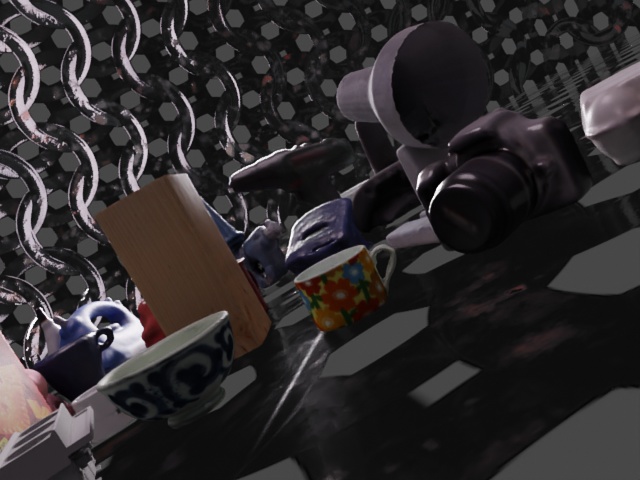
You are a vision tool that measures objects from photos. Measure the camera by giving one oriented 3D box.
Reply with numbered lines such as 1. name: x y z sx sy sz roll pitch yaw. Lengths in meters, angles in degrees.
1. camera: 0.136 -0.047 0.501 0.137 0.101 0.142 -34 7 -41

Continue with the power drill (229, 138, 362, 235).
1. power drill: -0.021 -0.077 1.045 0.229 0.208 0.075 -30 6 -4

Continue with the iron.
1. iron: -0.385 0.168 1.042 0.118 0.141 0.258 -29 5 9

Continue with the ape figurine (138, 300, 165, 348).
1. ape figurine: -0.278 0.142 0.980 0.076 0.092 0.078 -24 8 44

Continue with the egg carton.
1. egg carton: 0.301 -0.126 0.535 0.107 0.069 0.150 -27 6 27

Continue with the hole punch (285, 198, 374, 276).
1. hole punch: 0.007 0.003 0.778 0.108 0.091 0.101 -27 6 26

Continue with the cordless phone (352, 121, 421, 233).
1. cordless phone: 0.089 -0.119 0.982 0.148 0.185 0.094 -34 7 -37

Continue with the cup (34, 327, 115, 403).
1. cup: -0.345 0.192 0.850 0.118 0.095 0.091 -33 7 -37

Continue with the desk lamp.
1. desk lamp: 0.105 -0.108 0.628 0.118 0.213 0.203 -32 6 -21

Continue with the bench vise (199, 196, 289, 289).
1. bench vise: -0.164 -0.004 1.060 0.207 0.220 0.121 -28 6 12

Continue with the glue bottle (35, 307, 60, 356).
1. glue bottle: -0.478 0.200 1.064 0.037 0.173 0.078 -26 7 32

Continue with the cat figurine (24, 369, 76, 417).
1. cat figurine: -0.398 0.216 0.783 0.067 0.118 0.127 -31 6 -19

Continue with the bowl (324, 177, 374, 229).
1. bowl: 0.067 -0.064 1.187 0.167 0.075 0.167 -29 5 3
